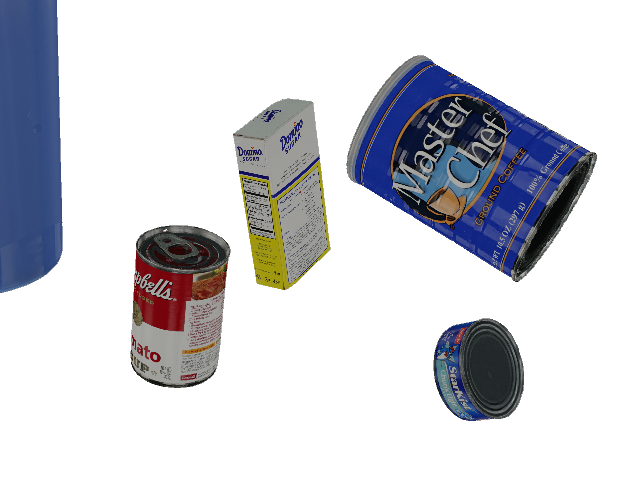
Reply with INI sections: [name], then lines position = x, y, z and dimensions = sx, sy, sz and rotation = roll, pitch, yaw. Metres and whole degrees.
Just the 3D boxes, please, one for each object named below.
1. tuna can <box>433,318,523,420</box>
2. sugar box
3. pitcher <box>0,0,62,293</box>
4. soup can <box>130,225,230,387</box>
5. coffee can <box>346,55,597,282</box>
[tuna can]
position = 0.136, 0.111, 0.916
dimensions = 0.085, 0.086, 0.034
rotation = 0, -12, -45
[sugar box]
position = -0.037, -0.047, 1.089
dimensions = 0.048, 0.176, 0.093
rotation = 10, 34, 30
[pitcher]
position = -0.233, -0.087, 0.669
dimensions = 0.149, 0.243, 0.145
rotation = -4, 26, -11
[soup can]
position = -0.105, 0.049, 0.790
dimensions = 0.068, 0.102, 0.068
rotation = 6, 27, -4
[coffee can]
position = 0.104, -0.051, 0.743
dimensions = 0.140, 0.103, 0.102
rotation = 33, 11, 18
